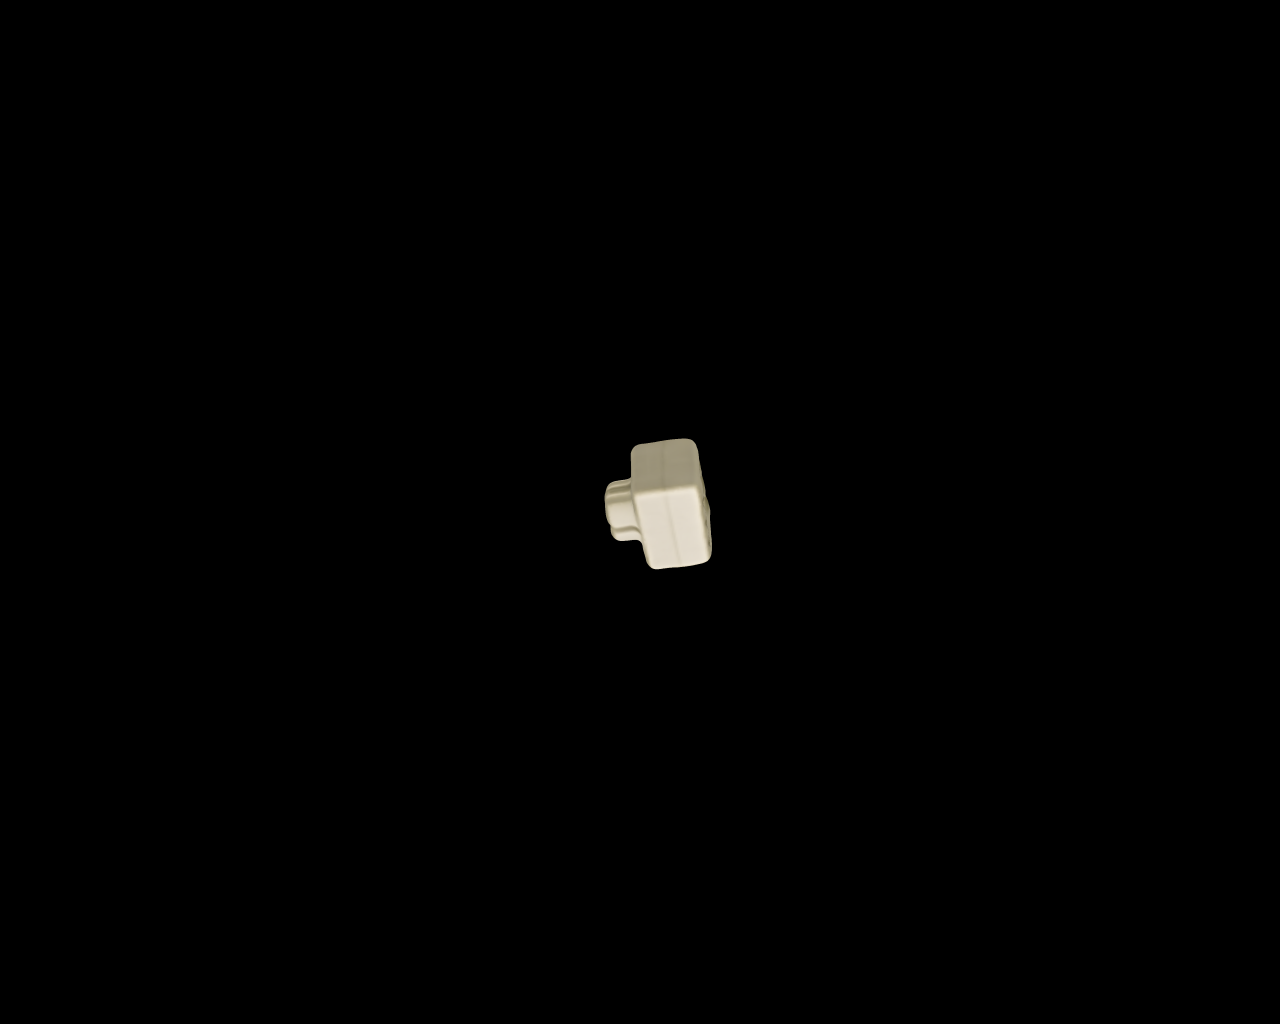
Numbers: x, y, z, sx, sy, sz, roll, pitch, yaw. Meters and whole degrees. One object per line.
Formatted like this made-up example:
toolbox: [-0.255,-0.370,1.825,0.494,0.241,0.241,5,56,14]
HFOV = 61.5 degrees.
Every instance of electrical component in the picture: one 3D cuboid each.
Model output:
electrical component: [0.001,-0.003,0.650,0.077,0.065,0.047,-7,43,7]
